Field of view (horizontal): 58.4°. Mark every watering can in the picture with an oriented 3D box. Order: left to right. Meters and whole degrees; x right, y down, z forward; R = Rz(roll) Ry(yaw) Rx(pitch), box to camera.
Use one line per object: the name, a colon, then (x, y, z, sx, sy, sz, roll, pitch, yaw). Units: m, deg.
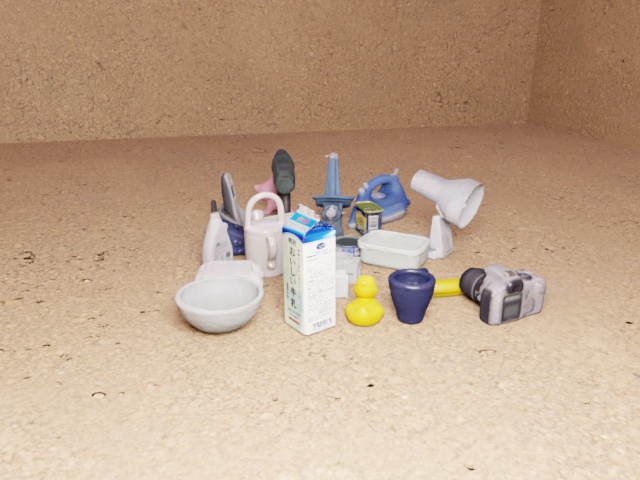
watering can: (-0.133, -0.020, 1.345, 0.101, 0.194, 0.172, -16, 25, -38)

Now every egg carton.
egg carton: (-0.194, 0.090, 1.221, 0.150, 0.069, 0.107, -1, 20, -2)

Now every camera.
camera: (0.362, 0.093, 1.166, 0.143, 0.101, 0.136, -10, 22, -25)

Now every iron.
iron: (0.169, -0.129, 1.734, 0.118, 0.141, 0.259, 16, 25, 37)

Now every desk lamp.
desk lamp: (0.299, -0.064, 1.442, 0.202, 0.214, 0.118, 15, 24, 35)

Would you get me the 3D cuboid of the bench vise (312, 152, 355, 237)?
bench vise: (0.047, -0.126, 1.605, 0.121, 0.220, 0.207, -5, 20, -13)

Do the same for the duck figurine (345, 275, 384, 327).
duck figurine: (0.088, 0.114, 1.129, 0.077, 0.086, 0.104, 3, 20, 10)

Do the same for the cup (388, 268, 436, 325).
cup: (0.184, 0.110, 1.127, 0.091, 0.095, 0.118, 11, 22, 28)

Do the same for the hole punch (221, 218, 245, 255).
hole punch: (-0.224, -0.014, 1.481, 0.101, 0.091, 0.108, -6, 20, -16)

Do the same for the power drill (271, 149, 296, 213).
power drill: (-0.108, -0.146, 1.680, 0.075, 0.208, 0.229, -3, 20, -7)

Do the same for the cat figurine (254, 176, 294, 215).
cat figurine: (-0.144, -0.138, 1.792, 0.127, 0.118, 0.067, 13, 24, 33)

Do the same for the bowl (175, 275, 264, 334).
bowl: (-0.190, 0.132, 1.094, 0.167, 0.075, 0.167, 0, 19, 0)

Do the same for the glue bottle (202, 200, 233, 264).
glue bottle: (-0.244, -0.010, 1.348, 0.037, 0.173, 0.078, 15, 24, 36)

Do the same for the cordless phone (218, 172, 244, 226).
cordless phone: (-0.241, -0.104, 1.595, 0.094, 0.185, 0.147, -1, 20, -2)
